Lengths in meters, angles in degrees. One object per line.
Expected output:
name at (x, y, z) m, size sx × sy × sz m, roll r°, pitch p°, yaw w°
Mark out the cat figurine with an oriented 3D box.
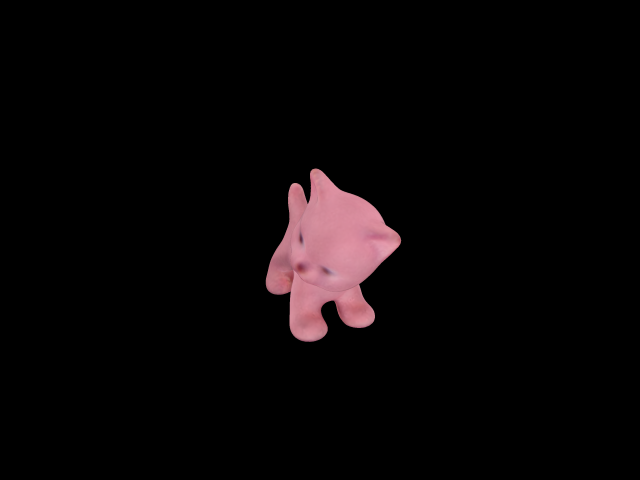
cat figurine at (0.004, 0.001, 0.400) m, size 0.067 × 0.118 × 0.127 m, roll -10°, pitch 28°, yaw -20°
